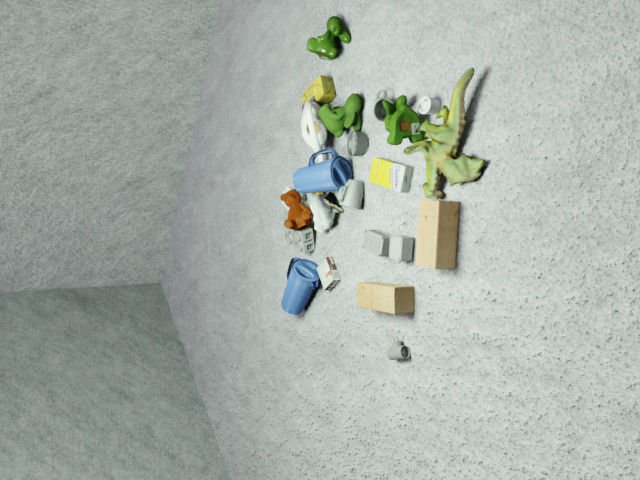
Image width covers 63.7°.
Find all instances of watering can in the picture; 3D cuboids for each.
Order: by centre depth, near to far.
[{"bbox_3d":[-0.015,-0.431,2.132,0.230,0.104,0.339,-91,-11,-49],"label":"watering can"}]

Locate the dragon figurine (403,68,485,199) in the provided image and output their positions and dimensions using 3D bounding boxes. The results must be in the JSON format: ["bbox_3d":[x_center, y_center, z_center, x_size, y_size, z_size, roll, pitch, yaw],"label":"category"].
[{"bbox_3d":[0.404,-0.281,1.545,0.246,0.123,0.401,52,136,21],"label":"dragon figurine"}]

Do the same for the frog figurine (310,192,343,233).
[{"bbox_3d":[0.006,-0.106,2.114,0.139,0.123,0.157,49,120,21],"label":"frog figurine"}]
